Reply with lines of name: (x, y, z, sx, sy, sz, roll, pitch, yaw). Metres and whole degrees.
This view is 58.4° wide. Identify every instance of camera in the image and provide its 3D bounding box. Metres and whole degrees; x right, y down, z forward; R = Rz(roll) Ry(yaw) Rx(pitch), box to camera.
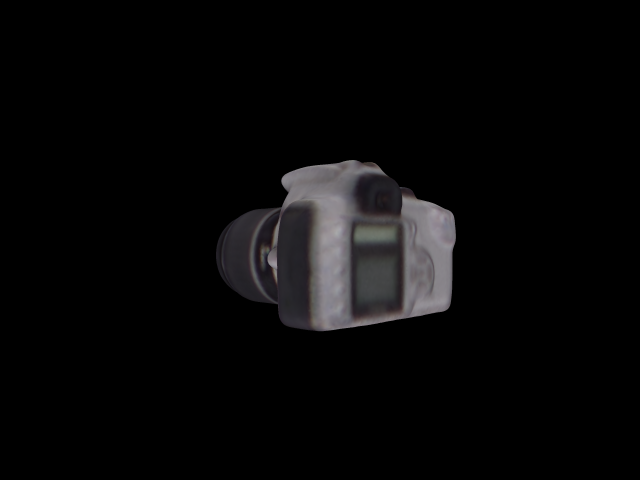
camera: (0.004, 0.001, 0.400, 0.136, 0.101, 0.144, 0, 0, 44)
